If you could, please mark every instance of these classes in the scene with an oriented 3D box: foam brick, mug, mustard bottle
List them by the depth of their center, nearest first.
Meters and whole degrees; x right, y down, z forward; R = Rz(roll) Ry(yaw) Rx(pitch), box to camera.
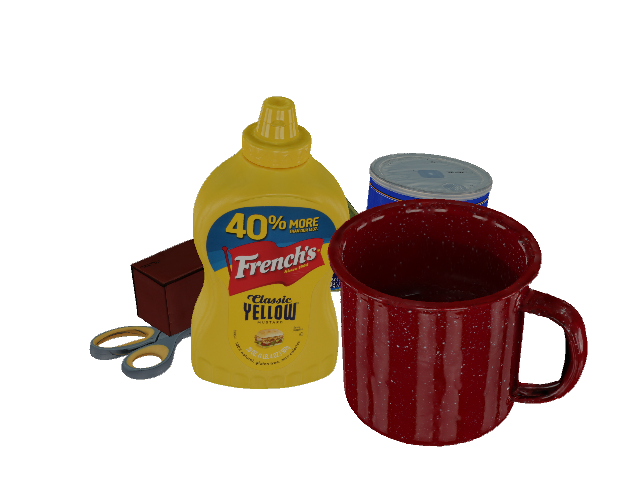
[{"bbox_3d":[0.061,0.040,0.481,0.117,0.081,0.093,11,33,22],"label":"mug"},{"bbox_3d":[-0.031,0.002,0.661,0.096,0.192,0.058,1,31,-7],"label":"mustard bottle"},{"bbox_3d":[-0.115,0.037,0.916,0.078,0.051,0.053,-24,33,-35],"label":"foam brick"}]

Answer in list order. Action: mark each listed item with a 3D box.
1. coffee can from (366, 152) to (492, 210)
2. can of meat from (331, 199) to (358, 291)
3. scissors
[{"bbox_3d":[0.086,0.007,0.915,0.103,0.140,0.103,5,22,-2],"label":"coffee can"},{"bbox_3d":[0.006,-0.002,1.212,0.057,0.084,0.102,-12,38,-19],"label":"can of meat"},{"bbox_3d":[-0.142,0.104,1.132,0.201,0.016,0.096,-10,31,-26],"label":"scissors"}]
